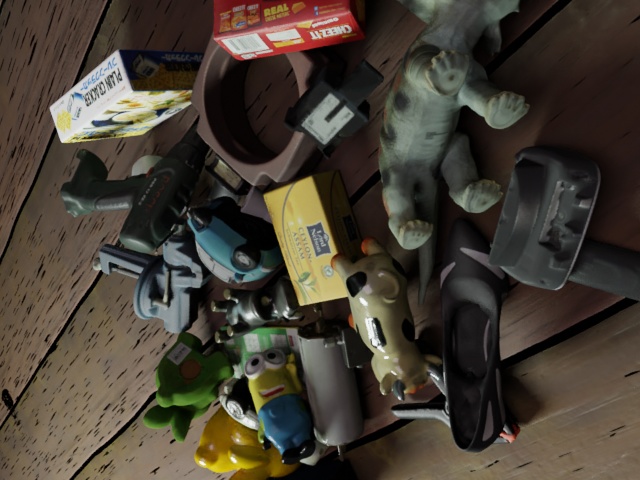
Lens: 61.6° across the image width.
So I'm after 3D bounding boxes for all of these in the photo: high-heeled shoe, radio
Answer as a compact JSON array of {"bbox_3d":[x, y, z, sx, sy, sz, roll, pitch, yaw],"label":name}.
[{"bbox_3d":[0.163,0.107,0.614,0.086,0.145,0.248,-12,98,37],"label":"high-heeled shoe"},{"bbox_3d":[-0.053,0.428,0.876,0.230,0.131,0.073,-23,90,38],"label":"radio"}]

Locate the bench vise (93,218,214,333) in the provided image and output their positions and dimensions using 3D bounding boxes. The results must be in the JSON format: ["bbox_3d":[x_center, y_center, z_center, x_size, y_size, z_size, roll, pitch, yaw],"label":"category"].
[{"bbox_3d":[-0.298,0.051,0.946,0.241,0.129,0.223,15,129,15],"label":"bench vise"}]

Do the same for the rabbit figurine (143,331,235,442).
[{"bbox_3d":[-0.228,0.277,0.958,0.121,0.159,0.170,20,142,12],"label":"rabbit figurine"}]

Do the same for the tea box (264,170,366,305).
[{"bbox_3d":[-0.002,-0.002,0.753,0.098,0.068,0.169,-18,91,39],"label":"tea box"}]

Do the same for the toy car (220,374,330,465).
[{"bbox_3d":[-0.073,0.287,0.877,0.202,0.073,0.056,25,128,22],"label":"toy car"}]

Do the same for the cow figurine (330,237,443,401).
[{"bbox_3d":[0.086,0.107,0.665,0.127,0.085,0.194,-133,24,-61],"label":"cow figurine"}]

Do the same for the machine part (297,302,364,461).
[{"bbox_3d":[0.016,0.208,0.796,0.079,0.079,0.243,-4,101,37],"label":"machine part"}]

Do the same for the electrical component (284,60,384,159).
[{"bbox_3d":[0.021,-0.158,0.613,0.075,0.048,0.119,34,123,-17],"label":"electrical component"}]

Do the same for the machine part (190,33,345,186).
[{"bbox_3d":[-0.072,-0.194,0.739,0.201,0.087,0.201,43,123,18],"label":"machine part"}]

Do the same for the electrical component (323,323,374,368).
[{"bbox_3d":[0.052,0.146,0.748,0.021,0.094,0.063,-160,60,-71],"label":"electrical component"}]

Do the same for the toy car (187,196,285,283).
[{"bbox_3d":[-0.132,0.012,0.814,0.162,0.109,0.103,33,119,6],"label":"toy car"}]

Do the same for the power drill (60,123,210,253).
[{"bbox_3d":[-0.290,-0.096,0.856,0.207,0.086,0.232,9,67,14],"label":"power drill"}]

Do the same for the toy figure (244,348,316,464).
[{"bbox_3d":[-0.065,0.249,0.815,0.180,0.082,0.089,61,142,35],"label":"toy figure"}]

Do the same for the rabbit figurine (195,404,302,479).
[{"bbox_3d":[-0.111,0.346,0.901,0.173,0.162,0.121,9,97,16],"label":"rabbit figurine"}]

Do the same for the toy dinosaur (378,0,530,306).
[{"bbox_3d":[0.121,-0.128,0.594,0.192,0.131,0.404,-101,19,-49],"label":"toy dinosaur"}]

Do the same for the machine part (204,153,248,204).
[{"bbox_3d":[-0.160,-0.072,0.871,0.084,0.039,0.138,35,120,14],"label":"machine part"}]

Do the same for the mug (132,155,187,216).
[{"bbox_3d":[-0.280,-0.096,0.926,0.109,0.081,0.107,-38,70,41],"label":"mug"}]

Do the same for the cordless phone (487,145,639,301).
[{"bbox_3d":[0.277,-0.010,0.551,0.184,0.089,0.146,17,112,20],"label":"cordless phone"}]

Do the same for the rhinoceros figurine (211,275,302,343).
[{"bbox_3d":[-0.096,0.109,0.831,0.190,0.112,0.073,-31,63,51],"label":"rhinoceros figurine"}]
